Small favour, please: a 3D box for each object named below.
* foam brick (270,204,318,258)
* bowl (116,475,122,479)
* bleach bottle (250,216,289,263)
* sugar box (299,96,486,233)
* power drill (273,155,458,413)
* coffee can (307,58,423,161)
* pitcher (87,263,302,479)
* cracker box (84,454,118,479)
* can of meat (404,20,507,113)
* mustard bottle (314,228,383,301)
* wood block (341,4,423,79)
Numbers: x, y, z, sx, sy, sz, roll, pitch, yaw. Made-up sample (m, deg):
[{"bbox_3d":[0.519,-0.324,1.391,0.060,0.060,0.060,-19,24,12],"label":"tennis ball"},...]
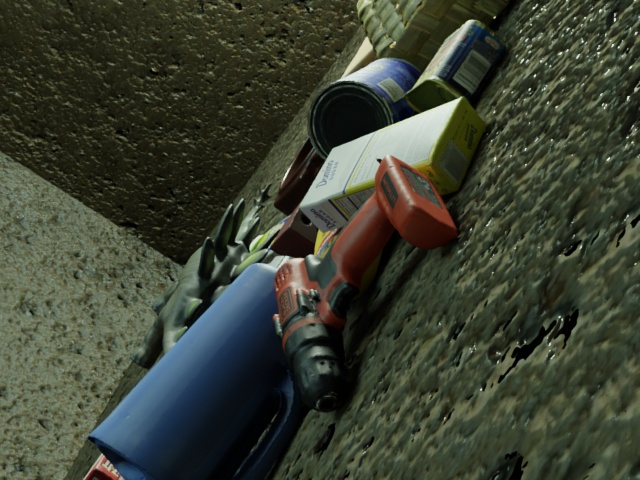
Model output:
[{"bbox_3d":[-0.008,0.002,1.260,0.051,0.078,0.053,-50,10,47],"label":"foam brick"},{"bbox_3d":[-0.169,0.256,1.246,0.162,0.055,0.162,-44,13,13],"label":"bowl"},{"bbox_3d":[-0.036,0.001,1.481,0.251,0.068,0.102,-40,18,56],"label":"bleach bottle"},{"bbox_3d":[0.067,-0.068,1.020,0.177,0.048,0.093,-20,33,47],"label":"sugar box"},{"bbox_3d":[0.032,0.033,0.903,0.188,0.057,0.184,-48,31,21],"label":"power drill"},{"bbox_3d":[0.060,-0.144,1.208,0.103,0.103,0.140,-52,-7,30],"label":"coffee can"},{"bbox_3d":[-0.089,0.145,1.020,0.242,0.149,0.145,-51,-2,-22],"label":"pitcher"},{"bbox_3d":[-0.263,0.307,1.419,0.164,0.072,0.213,-52,3,29],"label":"cracker box"},{"bbox_3d":[0.144,-0.176,1.127,0.084,0.057,0.102,-56,8,-12],"label":"can of meat"},{"bbox_3d":[0.027,0.013,1.078,0.096,0.058,0.191,-48,11,21],"label":"mustard bottle"},{"bbox_3d":[0.112,-0.261,1.511,0.090,0.090,0.206,-59,9,-14],"label":"wood block"}]
